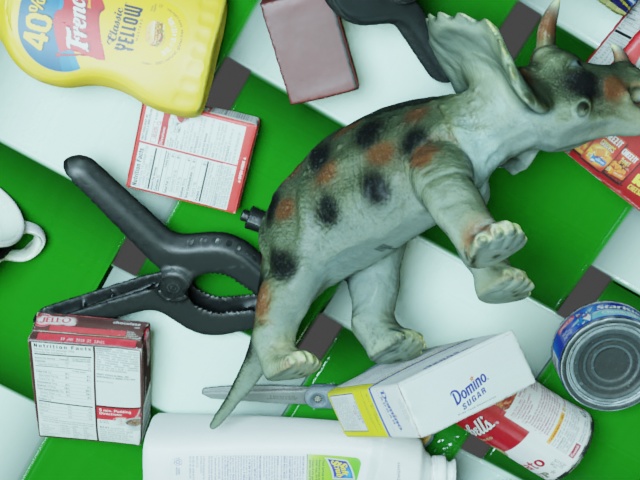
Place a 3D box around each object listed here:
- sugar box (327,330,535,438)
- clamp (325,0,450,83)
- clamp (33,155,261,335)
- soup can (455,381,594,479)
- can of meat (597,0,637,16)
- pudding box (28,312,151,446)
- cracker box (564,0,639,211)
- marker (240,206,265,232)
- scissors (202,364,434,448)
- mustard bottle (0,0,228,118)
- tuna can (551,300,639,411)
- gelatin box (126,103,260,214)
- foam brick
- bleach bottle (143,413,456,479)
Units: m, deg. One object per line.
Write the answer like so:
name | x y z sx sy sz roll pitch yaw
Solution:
sugar box | 0.075 0.108 0.775 0.093 0.176 0.048 -23 89 -17
clamp | 0.063 -0.189 0.737 0.171 0.039 0.120 20 101 -40
clamp | -0.121 0.034 0.841 0.209 0.036 0.165 20 123 -12
soup can | 0.161 0.141 0.864 0.102 0.068 0.068 33 106 -11
can of meat | 0.202 -0.209 0.728 0.101 0.057 0.084 13 120 -50
pudding box | -0.183 0.113 0.858 0.090 0.039 0.113 6 125 -1
cracker box | 0.289 -0.114 0.772 0.164 0.072 0.214 35 105 -12
marker | -0.006 0.001 0.843 0.121 0.020 0.020 21 108 -7
scissors | 0.010 0.147 0.895 0.202 0.016 0.096 -12 108 5
mustard bottle | -0.168 -0.155 0.765 0.191 0.058 0.096 13 89 -2
tuna can | 0.233 0.095 0.865 0.086 0.033 0.086 1 109 1
gelatin box | -0.097 -0.067 0.814 0.089 0.030 0.073 14 109 -3
foam brick | -0.007 -0.144 0.774 0.051 0.053 0.078 -16 107 6
bleach bottle | -0.015 0.196 0.878 0.251 0.068 0.102 2 112 3
